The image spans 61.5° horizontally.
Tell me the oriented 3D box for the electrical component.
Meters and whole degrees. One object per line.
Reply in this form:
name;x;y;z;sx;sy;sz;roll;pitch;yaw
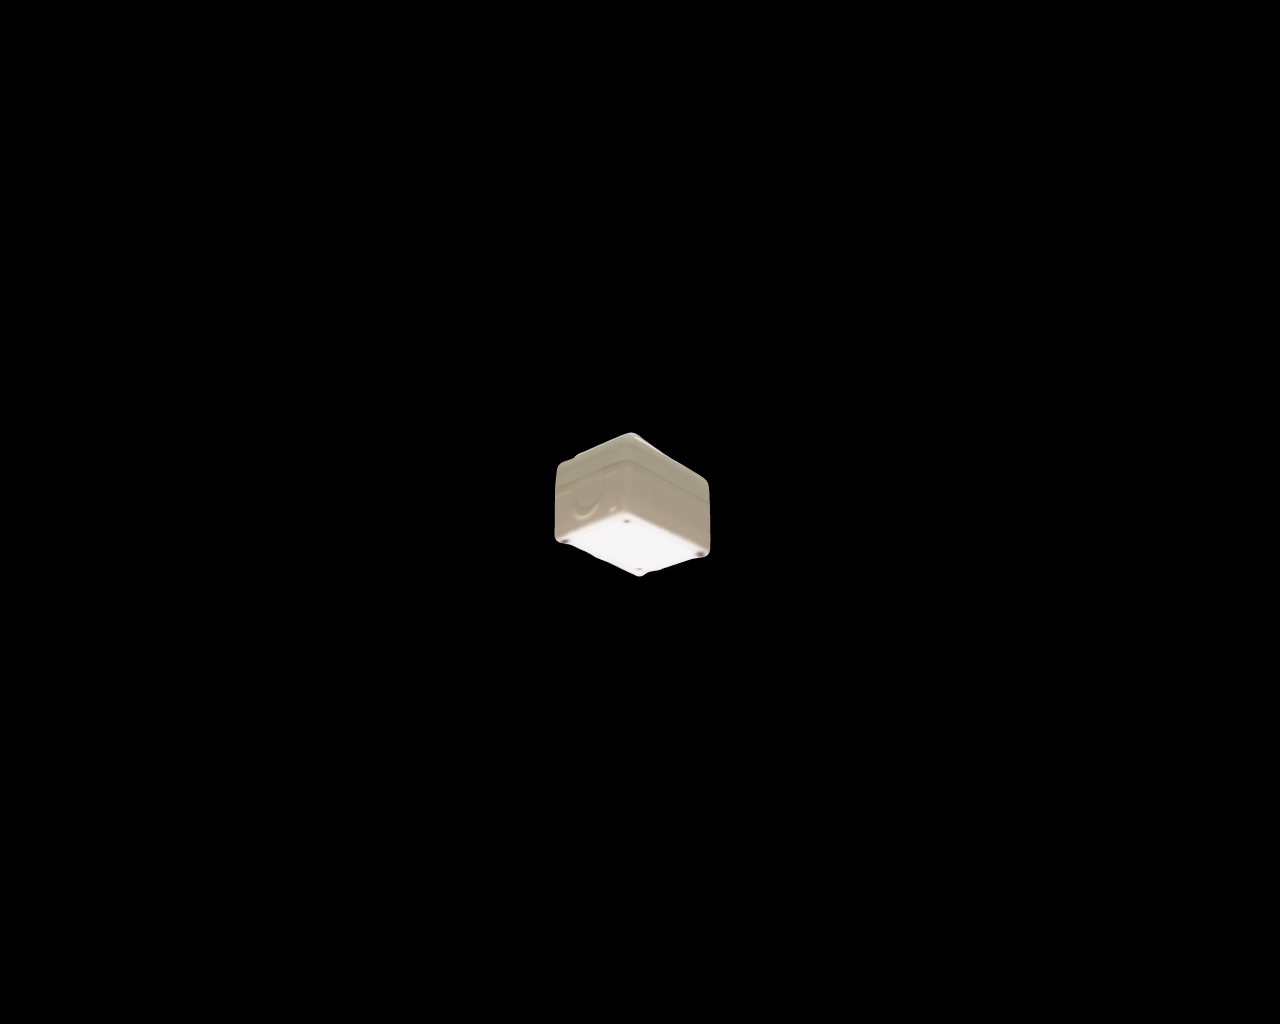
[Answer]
electrical component;0.001;-0.003;0.650;0.061;0.061;0.096;-21;-33;36
